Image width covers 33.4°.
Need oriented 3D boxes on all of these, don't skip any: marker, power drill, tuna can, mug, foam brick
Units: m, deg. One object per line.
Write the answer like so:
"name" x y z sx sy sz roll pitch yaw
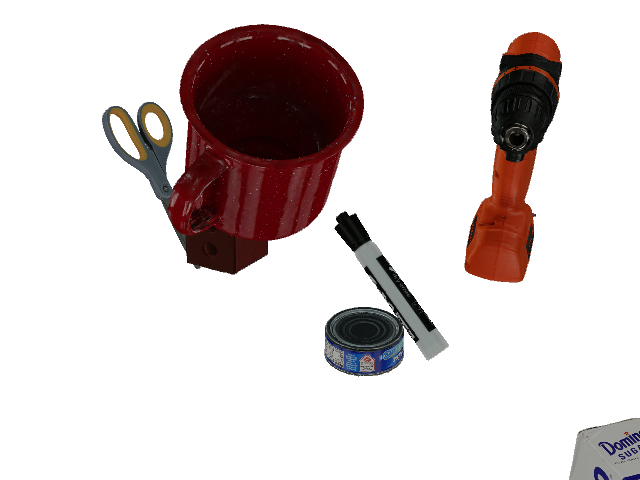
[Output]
"marker" 0.048 0.030 0.756 0.020 0.121 0.020 -34 -10 -7
"power drill" 0.161 -0.062 0.887 0.057 0.188 0.184 12 33 11
"tuna can" 0.047 0.106 1.138 0.086 0.034 0.086 -1 29 0
"mug" -0.037 -0.045 0.561 0.093 0.117 0.082 34 -31 12
"foam brick" -0.079 -0.020 0.907 0.053 0.078 0.051 13 25 30

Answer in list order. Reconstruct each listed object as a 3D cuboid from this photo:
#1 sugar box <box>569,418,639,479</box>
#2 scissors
"sugar box" 0.178 0.172 0.501 0.048 0.093 0.176 -9 28 -21
"scissors" -0.171 -0.073 1.209 0.016 0.201 0.096 -20 21 43
